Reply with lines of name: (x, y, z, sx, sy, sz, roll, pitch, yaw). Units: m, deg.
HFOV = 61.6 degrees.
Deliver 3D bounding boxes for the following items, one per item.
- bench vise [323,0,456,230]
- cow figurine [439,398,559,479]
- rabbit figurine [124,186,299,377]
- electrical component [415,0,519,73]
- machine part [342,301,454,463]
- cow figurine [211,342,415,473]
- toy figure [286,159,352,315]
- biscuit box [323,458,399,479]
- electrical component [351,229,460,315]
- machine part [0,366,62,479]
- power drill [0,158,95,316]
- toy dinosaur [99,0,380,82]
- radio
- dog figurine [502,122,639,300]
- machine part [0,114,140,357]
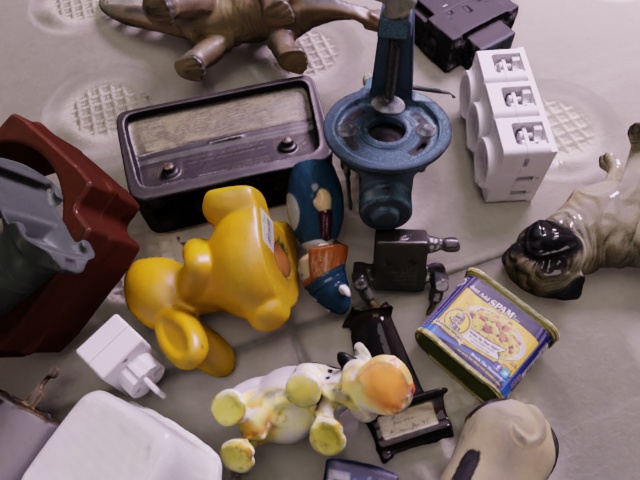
bench vise: (0.069, -0.140, 0.525, 0.129, 0.240, 0.224, 10, 54, 10)
cow figurine: (0.117, 0.206, 0.396, 0.086, 0.127, 0.195, 28, 63, 21)
rabbit figurine: (-0.110, 0.050, 0.524, 0.173, 0.121, 0.162, -12, 69, 12)
electrical component: (0.190, -0.285, 0.713, 0.115, 0.058, 0.134, -32, 63, -12)
machine part: (0.065, 0.124, 0.498, 0.084, 0.039, 0.139, -22, 63, 0)
cow figurine: (0.000, 0.133, 0.453, 0.167, 0.098, 0.068, -17, 87, 13)
toy figure: (0.000, -0.001, 0.535, 0.058, 0.064, 0.154, -10, 77, 16)
biscuit box: (0.018, 0.274, 0.399, 0.059, 0.062, 0.203, 7, 61, 8)
electrical component: (0.083, 0.031, 0.535, 0.102, 0.078, 0.045, 6, 36, 0)
machine part: (-0.298, 0.213, 0.444, 0.079, 0.079, 0.243, 21, 64, 14)
power drill: (-0.302, 0.029, 0.436, 0.207, 0.086, 0.232, -40, 69, 0)
toy dinosaur: (-0.130, -0.294, 0.696, 0.472, 0.104, 0.198, 10, 43, 16)
radio: (-0.103, -0.098, 0.611, 0.230, 0.073, 0.131, -14, 61, -5)
dog figurine: (0.298, 0.009, 0.528, 0.172, 0.121, 0.190, 37, 83, 25)
machine part: (-0.294, -0.002, 0.528, 0.201, 0.087, 0.201, 37, 91, 22)
